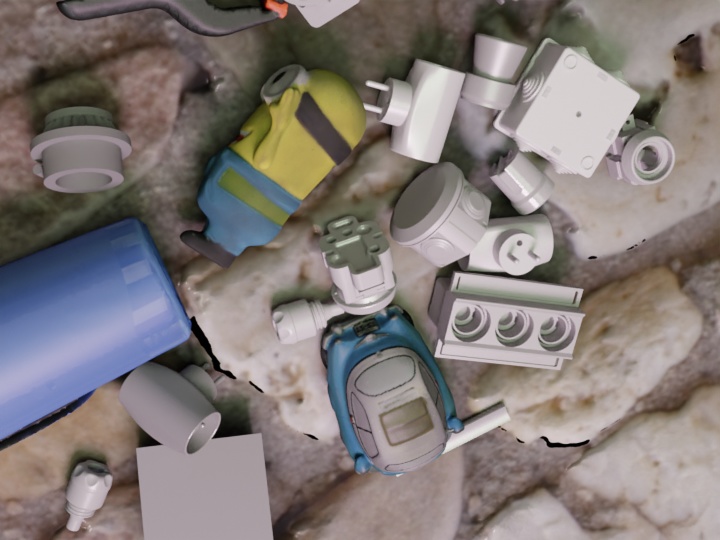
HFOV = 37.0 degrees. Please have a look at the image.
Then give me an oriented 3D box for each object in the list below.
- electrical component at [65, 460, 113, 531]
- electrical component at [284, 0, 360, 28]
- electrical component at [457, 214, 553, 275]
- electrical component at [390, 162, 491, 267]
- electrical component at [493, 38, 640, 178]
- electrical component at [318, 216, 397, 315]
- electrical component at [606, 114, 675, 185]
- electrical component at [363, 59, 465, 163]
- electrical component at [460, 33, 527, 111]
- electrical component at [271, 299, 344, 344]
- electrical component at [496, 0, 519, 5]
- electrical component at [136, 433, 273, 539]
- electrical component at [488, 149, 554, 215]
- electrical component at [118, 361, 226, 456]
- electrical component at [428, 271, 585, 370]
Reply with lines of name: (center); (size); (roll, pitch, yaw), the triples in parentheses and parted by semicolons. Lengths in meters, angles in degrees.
electrical component: (-0.238, 0.197, 0.929); (0.035, 0.035, 0.061); (19, 105, -19)
electrical component: (-0.045, -0.282, 0.783); (0.105, 0.060, 0.186); (-24, 117, 33)
electrical component: (0.130, -0.019, 0.929); (0.077, 0.079, 0.043); (-6, 109, -12)
electrical component: (0.067, -0.046, 0.905); (0.051, 0.080, 0.080); (36, 96, -27)
electrical component: (0.178, -0.137, 0.920); (0.100, 0.048, 0.099); (27, 99, -21)
electrical component: (0.000, 0.000, 0.908); (0.058, 0.078, 0.057); (-20, 130, -7)
electrical component: (0.245, -0.102, 0.944); (0.048, 0.055, 0.066); (-20, 111, -8)
electrical component: (0.039, -0.135, 0.887); (0.079, 0.044, 0.077); (12, 104, -18)
electrical component: (0.110, -0.165, 0.896); (0.045, 0.045, 0.055); (11, 105, -17)
electrical component: (-0.044, 0.041, 0.928); (0.061, 0.035, 0.035); (-18, 111, -11)
electrical component: (0.144, -0.245, 0.881); (0.078, 0.040, 0.040); (-37, 112, -1)
electrical component: (-0.129, 0.240, 0.918); (0.105, 0.060, 0.186); (-5, 79, -13)
electrical component: (0.139, -0.077, 0.935); (0.040, 0.040, 0.046); (-45, 107, 3)
electrical component: (-0.148, 0.106, 0.908); (0.079, 0.077, 0.043); (-40, 155, -39)
electrical component: (0.127, 0.041, 0.955); (0.121, 0.063, 0.078); (7, 108, -16)
